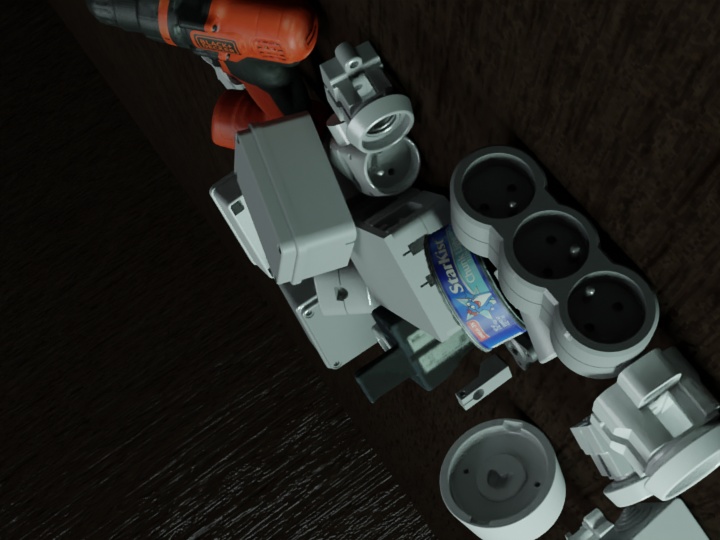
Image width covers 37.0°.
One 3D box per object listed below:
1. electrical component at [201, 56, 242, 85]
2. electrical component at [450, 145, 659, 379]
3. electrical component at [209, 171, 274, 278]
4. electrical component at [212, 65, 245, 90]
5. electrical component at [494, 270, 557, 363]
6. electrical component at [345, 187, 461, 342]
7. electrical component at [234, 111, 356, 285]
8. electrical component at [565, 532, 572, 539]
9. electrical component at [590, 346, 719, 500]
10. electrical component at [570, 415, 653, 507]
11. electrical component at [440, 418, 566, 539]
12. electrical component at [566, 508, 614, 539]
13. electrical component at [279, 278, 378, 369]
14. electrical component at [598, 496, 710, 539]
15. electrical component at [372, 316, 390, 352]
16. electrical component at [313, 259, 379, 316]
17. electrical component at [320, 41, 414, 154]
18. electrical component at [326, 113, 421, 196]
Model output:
[{"bbox_3d":[-0.111,-0.201,0.947,0.057,0.058,0.078,41,164,49],"label":"electrical component"},{"bbox_3d":[0.101,0.001,0.586,0.138,0.052,0.073,52,170,21],"label":"electrical component"},{"bbox_3d":[-0.083,-0.067,1.124,0.056,0.109,0.108,40,162,51],"label":"electrical component"},{"bbox_3d":[-0.112,-0.195,1.019,0.081,0.042,0.063,51,168,23],"label":"electrical component"},{"bbox_3d":[0.110,0.017,0.642,0.065,0.044,0.044,59,172,7],"label":"electrical component"},{"bbox_3d":[0.040,-0.014,0.814,0.089,0.062,0.150,60,170,-17],"label":"electrical component"},{"bbox_3d":[-0.052,-0.054,0.820,0.078,0.057,0.113,109,141,-67],"label":"electrical component"},{"bbox_3d":[0.232,0.319,1.024,0.121,0.063,0.078,45,166,48],"label":"electrical component"},{"bbox_3d":[0.160,0.082,0.561,0.057,0.058,0.078,54,171,26],"label":"electrical component"},{"bbox_3d":[0.168,0.116,0.682,0.055,0.048,0.066,62,172,7],"label":"electrical component"},{"bbox_3d":[0.133,0.195,0.970,0.108,0.108,0.060,46,173,45],"label":"electrical component"},{"bbox_3d":[0.205,0.253,0.950,0.066,0.055,0.048,57,171,-11],"label":"electrical component"},{"bbox_3d":[-0.013,0.031,1.114,0.056,0.109,0.108,50,170,42],"label":"electrical component"},{"bbox_3d":[0.196,0.213,0.720,0.099,0.100,0.048,55,158,0],"label":"electrical component"},{"bbox_3d":[0.047,0.055,1.041,0.108,0.060,0.108,53,171,12],"label":"electrical component"},{"bbox_3d":[0.000,0.000,0.983,0.095,0.059,0.053,-63,-34,-62],"label":"electrical component"},{"bbox_3d":[0.005,-0.111,0.711,0.055,0.048,0.066,60,173,23],"label":"electrical component"},{"bbox_3d":[0.001,-0.097,0.779,0.079,0.043,0.077,59,170,-24],"label":"electrical component"}]
